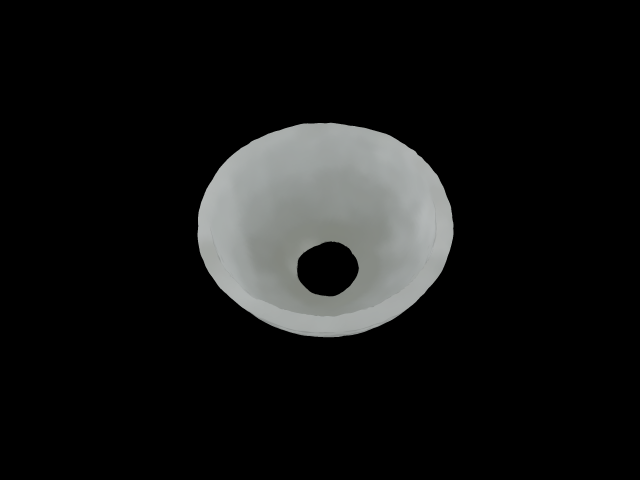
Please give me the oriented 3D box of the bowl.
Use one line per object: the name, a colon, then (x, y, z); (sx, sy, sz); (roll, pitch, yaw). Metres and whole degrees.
bowl: (0.004, 0.001, 0.400); (0.167, 0.075, 0.167); (0, 56, 0)
